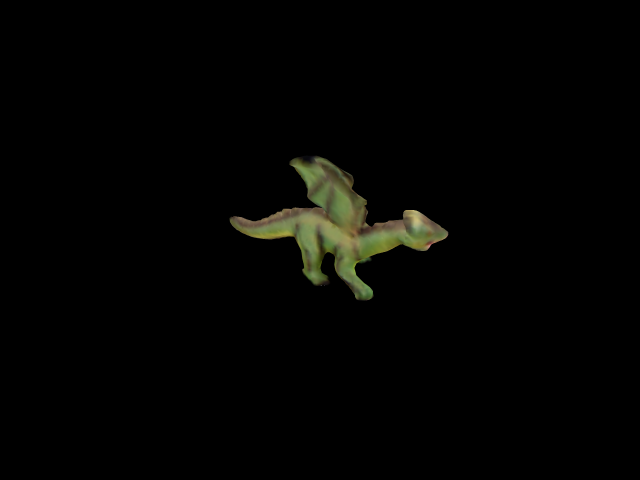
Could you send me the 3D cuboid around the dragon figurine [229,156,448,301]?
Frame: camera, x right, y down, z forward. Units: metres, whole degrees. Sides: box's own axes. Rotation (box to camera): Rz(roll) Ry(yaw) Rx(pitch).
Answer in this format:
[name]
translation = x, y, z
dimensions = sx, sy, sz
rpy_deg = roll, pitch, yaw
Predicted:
[dragon figurine]
translation = 0.003, -0.043, 0.850
dimensions = 0.412, 0.237, 0.125
rpy_deg = 18, 46, 19
